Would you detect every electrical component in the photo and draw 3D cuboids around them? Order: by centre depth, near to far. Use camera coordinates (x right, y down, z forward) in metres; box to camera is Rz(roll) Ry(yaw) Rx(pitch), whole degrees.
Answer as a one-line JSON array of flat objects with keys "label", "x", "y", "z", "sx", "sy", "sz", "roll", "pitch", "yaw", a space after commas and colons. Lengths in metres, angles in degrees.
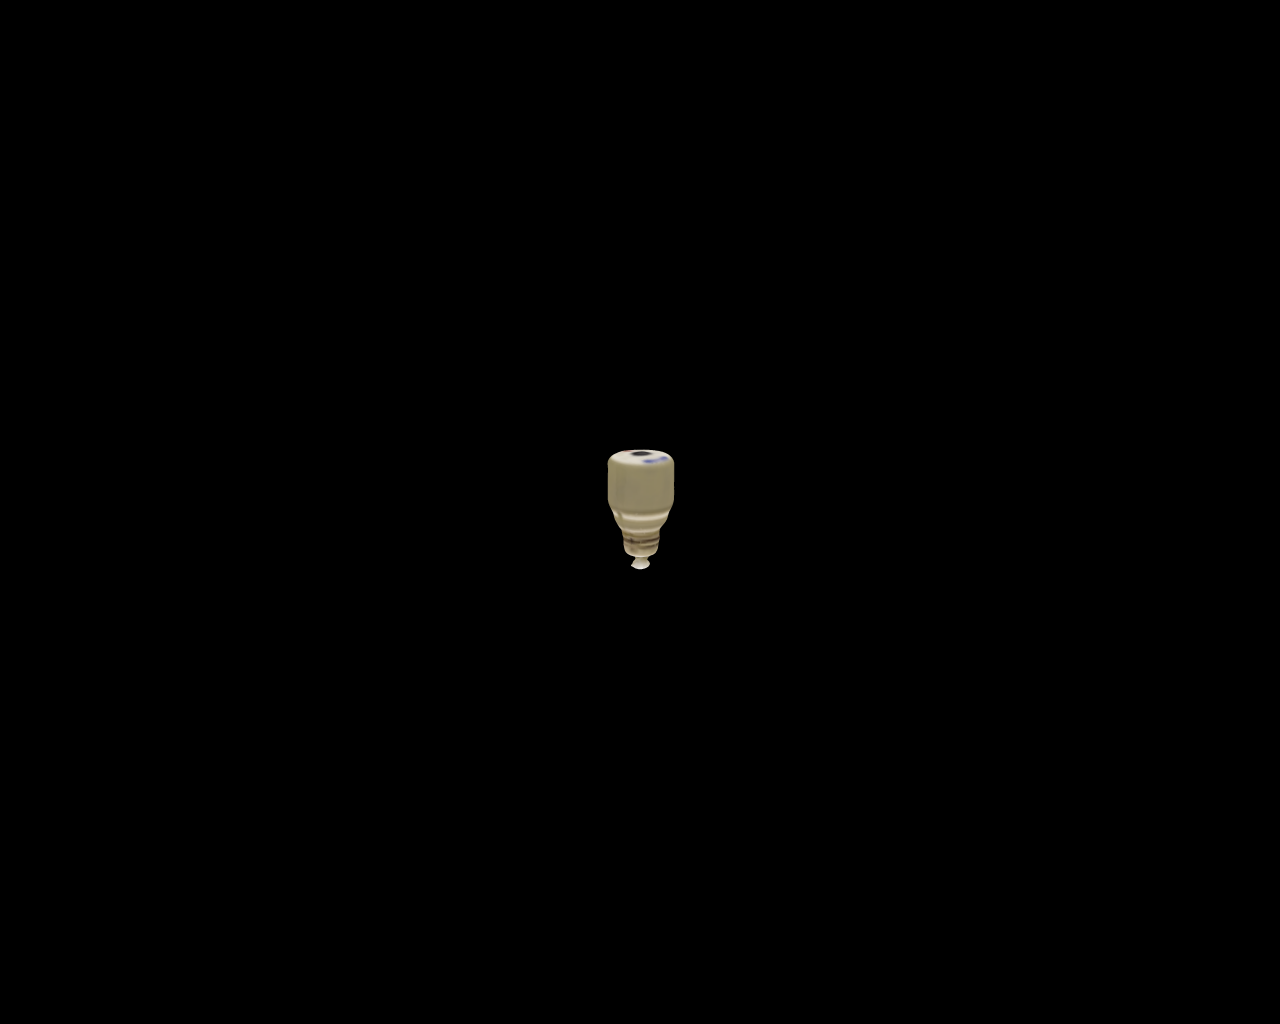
[{"label": "electrical component", "x": 0.001, "y": -0.003, "z": 0.650, "sx": 0.040, "sy": 0.078, "sz": 0.040, "roll": 0, "pitch": 16, "yaw": 0}]
